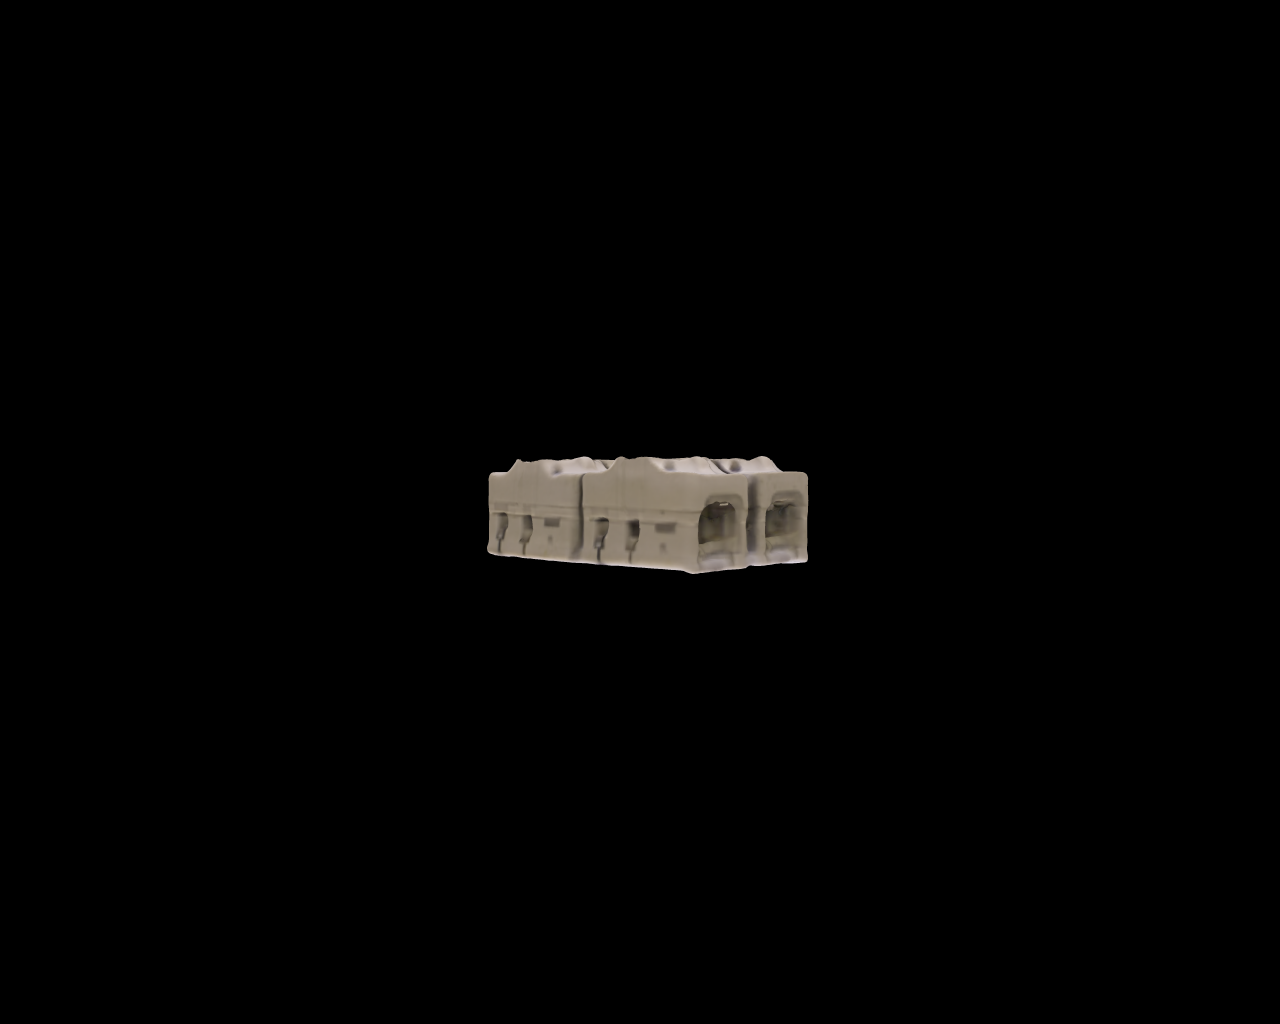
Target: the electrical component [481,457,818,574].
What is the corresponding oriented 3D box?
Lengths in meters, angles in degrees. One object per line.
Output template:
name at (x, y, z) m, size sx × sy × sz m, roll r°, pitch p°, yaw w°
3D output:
electrical component at (0.001, -0.003, 0.650) m, size 0.105 × 0.060 × 0.186 m, roll -2°, pitch 3°, yaw -43°
